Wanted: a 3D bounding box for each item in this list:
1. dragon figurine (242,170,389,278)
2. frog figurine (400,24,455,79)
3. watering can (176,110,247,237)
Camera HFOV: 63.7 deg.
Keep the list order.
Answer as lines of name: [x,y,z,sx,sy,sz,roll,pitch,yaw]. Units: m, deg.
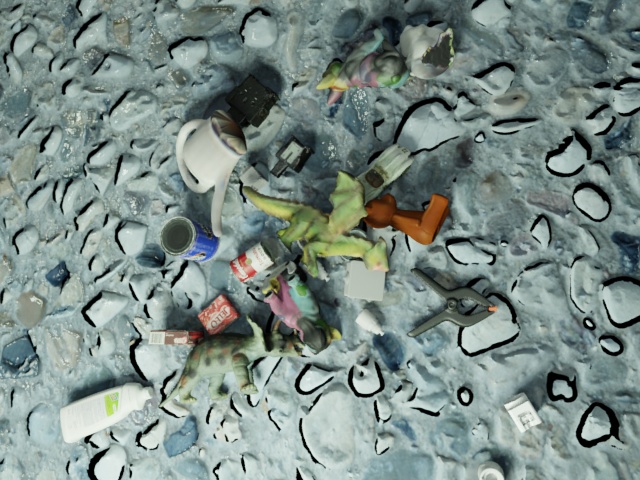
dragon figurine: [0.004,-0.062,1.230,0.242,0.121,0.415,-43,71,3]
frog figurine: [0.265,-0.488,1.331,0.137,0.121,0.161,-61,36,7]
watering can: [-0.279,-0.200,1.380,0.221,0.104,0.353,-40,65,24]
